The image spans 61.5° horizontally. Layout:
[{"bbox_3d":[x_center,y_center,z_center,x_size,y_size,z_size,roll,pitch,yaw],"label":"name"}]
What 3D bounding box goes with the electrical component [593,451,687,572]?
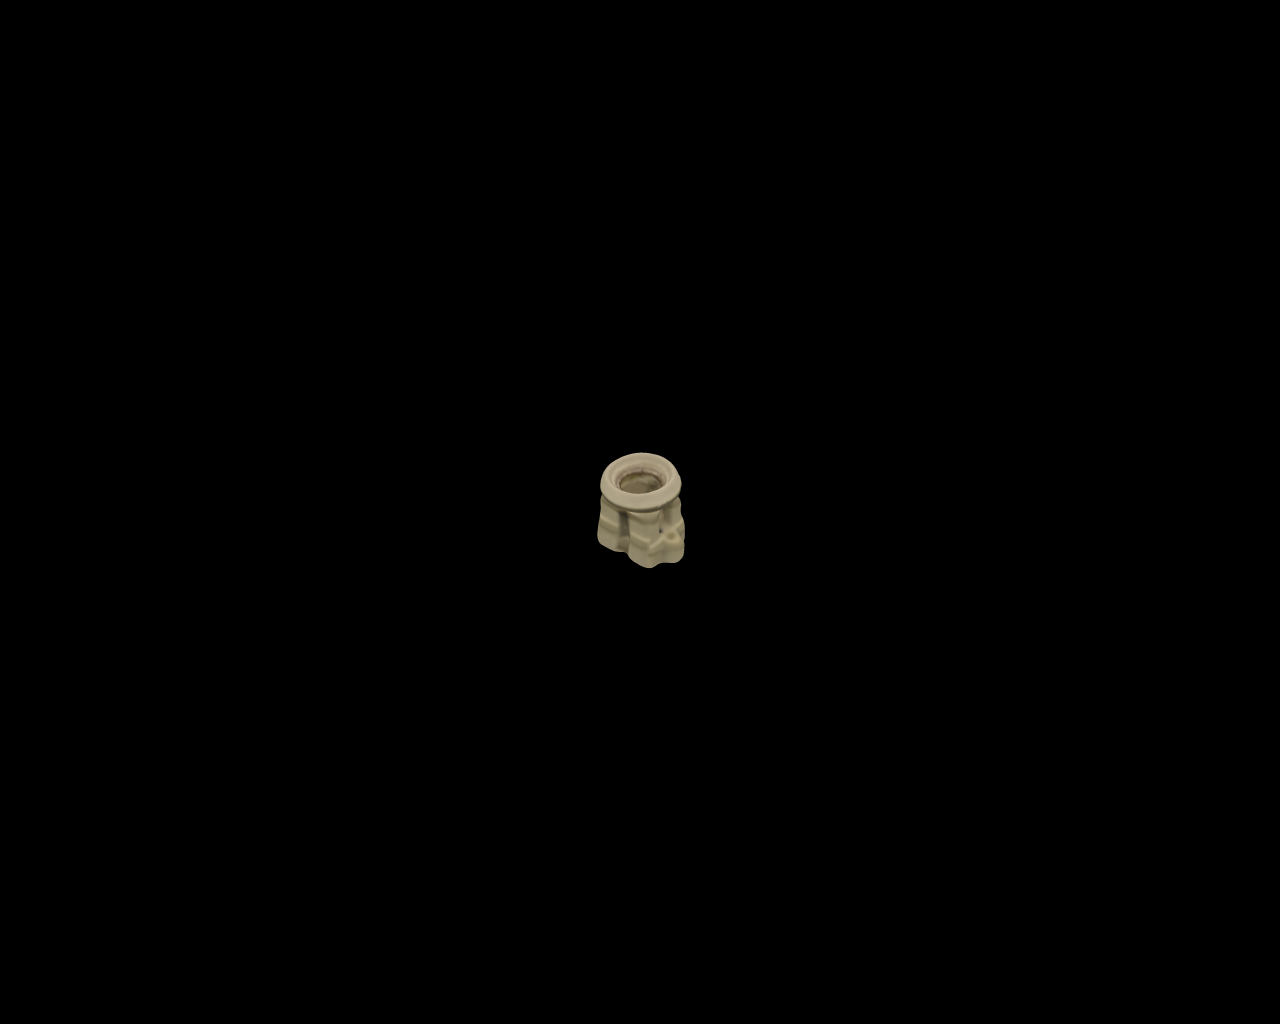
[{"bbox_3d":[0.001,-0.003,0.650,0.066,0.055,0.048,26,46,28],"label":"electrical component"}]
